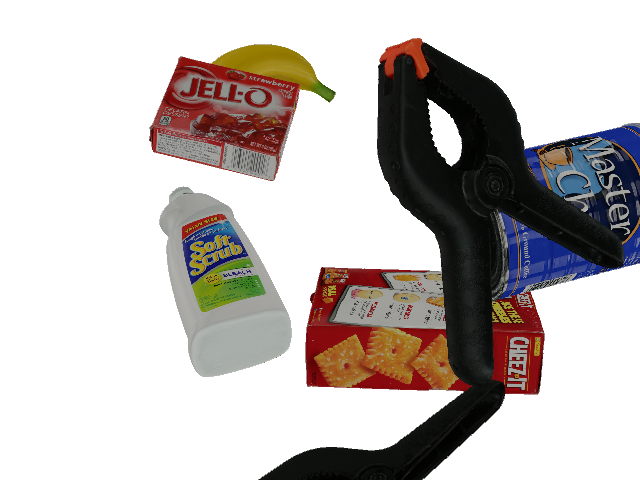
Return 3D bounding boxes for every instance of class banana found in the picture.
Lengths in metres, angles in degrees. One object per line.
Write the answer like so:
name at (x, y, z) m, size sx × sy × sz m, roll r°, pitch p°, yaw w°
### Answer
banana at (-0.058, -0.150, 0.979) m, size 0.070 × 0.037 × 0.197 m, roll 41°, pitch 32°, yaw 20°

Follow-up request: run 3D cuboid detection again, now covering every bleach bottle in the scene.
bleach bottle at (-0.115, 0.025, 1.076) m, size 0.102 × 0.068 × 0.251 m, roll -14°, pitch 39°, yaw -16°

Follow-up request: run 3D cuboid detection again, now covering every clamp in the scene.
clamp at (0.074, -0.015, 0.532) m, size 0.120 × 0.171 × 0.039 m, roll -47°, pitch 15°, yaw -26°
clamp at (0.040, 0.150, 0.649) m, size 0.210 × 0.036 × 0.164 m, roll -7°, pitch 30°, yaw 2°

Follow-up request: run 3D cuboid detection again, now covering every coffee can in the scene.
coffee can at (0.174, -0.021, 0.770) m, size 0.140 × 0.103 × 0.103 m, roll -13°, pitch 3°, yaw -12°

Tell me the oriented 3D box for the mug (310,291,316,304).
mug at (0.038, 0.124, 1.498) m, size 0.117 × 0.081 × 0.093 m, roll 16°, pitch 22°, yaw 29°

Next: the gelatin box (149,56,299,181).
gelatin box at (-0.065, -0.085, 0.735) m, size 0.089 × 0.073 × 0.030 m, roll 14°, pitch -39°, yaw 0°

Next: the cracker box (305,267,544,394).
cracker box at (0.098, 0.086, 1.036) m, size 0.214 × 0.072 × 0.164 m, roll 2°, pitch 18°, yaw 4°
